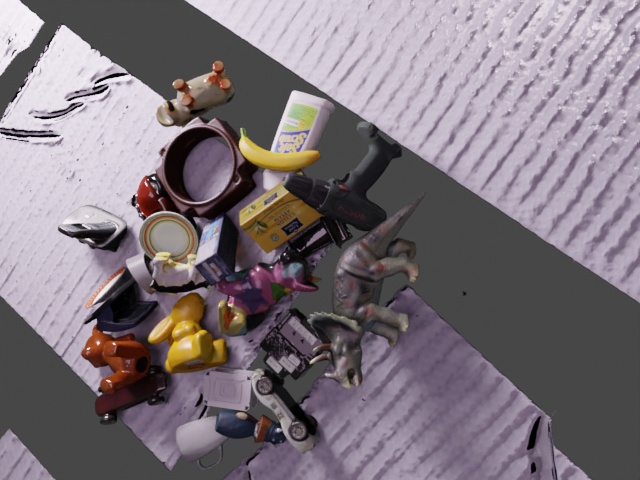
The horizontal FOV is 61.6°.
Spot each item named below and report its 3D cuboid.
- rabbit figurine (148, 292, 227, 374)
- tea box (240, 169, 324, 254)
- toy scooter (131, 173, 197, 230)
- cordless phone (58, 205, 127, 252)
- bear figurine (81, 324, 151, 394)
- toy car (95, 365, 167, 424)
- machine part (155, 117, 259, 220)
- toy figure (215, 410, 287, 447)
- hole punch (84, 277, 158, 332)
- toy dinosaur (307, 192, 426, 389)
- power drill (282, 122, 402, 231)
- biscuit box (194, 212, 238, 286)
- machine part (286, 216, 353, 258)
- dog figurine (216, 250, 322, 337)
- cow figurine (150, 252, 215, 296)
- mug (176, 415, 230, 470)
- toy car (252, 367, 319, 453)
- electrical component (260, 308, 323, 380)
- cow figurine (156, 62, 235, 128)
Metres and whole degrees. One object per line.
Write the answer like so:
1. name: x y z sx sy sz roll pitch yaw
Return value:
1. rabbit figurine: -0.295 0.207 1.211 0.162 0.121 0.173 -20 66 23
2. tea box: -0.079 -0.061 1.154 0.169 0.068 0.098 -36 121 11
3. toy scooter: -0.387 -0.058 1.266 0.135 0.075 0.184 -37 81 11
4. cordless phone: -0.562 -0.029 1.256 0.147 0.184 0.088 24 97 17
5. bear figurine: -0.488 0.262 1.226 0.196 0.132 0.120 10 93 27
6. toy car: -0.438 0.361 1.255 0.202 0.053 0.089 -24 59 12
7. machine part: -0.260 -0.163 1.230 0.201 0.087 0.201 -38 77 12
8. toy figure: -0.145 0.400 1.149 0.154 0.064 0.058 15 55 -11
9. hole punch: -0.454 0.160 1.242 0.116 0.142 0.092 -33 104 26
10. toy dinosaur: 0.089 0.086 1.069 0.192 0.131 0.404 12 78 -4
11. power drill: 0.062 -0.136 1.092 0.232 0.086 0.207 33 78 -20
12. biscuit box: -0.217 0.015 1.147 0.059 0.203 0.062 -30 115 10
13. machine part: -0.002 -0.004 1.165 0.139 0.039 0.084 -27 87 12
14. dog figurine: -0.106 0.116 1.150 0.219 0.108 0.191 -1 100 7
15. cow figurine: -0.291 0.084 1.205 0.167 0.068 0.098 7 102 -16
16. mug: -0.246 0.439 1.179 0.107 0.080 0.109 -27 73 3
17. toy car: -0.075 0.355 1.137 0.056 0.073 0.202 -43 76 9
18. electrical component: -0.060 0.230 1.152 0.115 0.058 0.134 43 98 17
19. cow figurine: -0.290 -0.321 1.245 0.195 0.127 0.085 -27 79 -2
